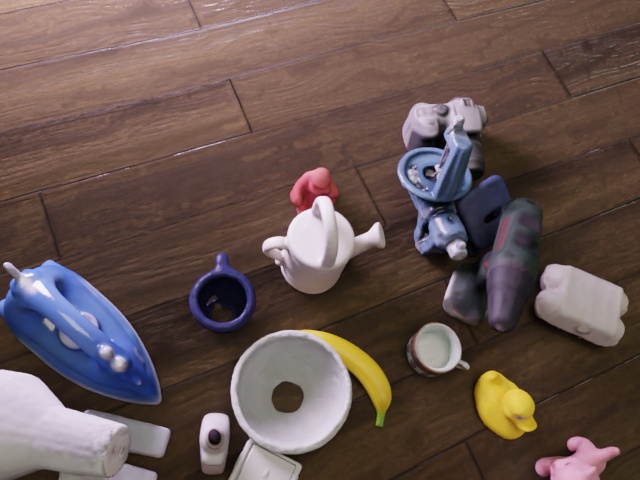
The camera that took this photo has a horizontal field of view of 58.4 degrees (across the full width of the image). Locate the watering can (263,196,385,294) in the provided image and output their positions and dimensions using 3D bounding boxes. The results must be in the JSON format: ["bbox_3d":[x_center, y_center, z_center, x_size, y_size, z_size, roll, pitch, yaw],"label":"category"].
[{"bbox_3d":[0.007,0.001,0.843,0.173,0.194,0.101,-24,74,-18],"label":"watering can"}]

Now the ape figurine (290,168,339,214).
[{"bbox_3d":[-0.006,-0.086,0.932,0.078,0.092,0.076,12,66,-5],"label":"ape figurine"}]

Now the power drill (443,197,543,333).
[{"bbox_3d":[0.261,0.057,0.858,0.075,0.208,0.230,24,66,0],"label":"power drill"}]

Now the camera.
[{"bbox_3d":[0.234,-0.175,1.007,0.143,0.100,0.137,-4,69,-12],"label":"camera"}]

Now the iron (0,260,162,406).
[{"bbox_3d":[-0.314,0.125,0.762,0.258,0.141,0.119,37,67,6],"label":"iron"}]

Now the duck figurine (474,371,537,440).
[{"bbox_3d":[0.282,0.243,0.853,0.078,0.086,0.104,-23,74,-18],"label":"duck figurine"}]

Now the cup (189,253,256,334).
[{"bbox_3d":[-0.142,0.086,0.835,0.092,0.095,0.117,-2,68,-11],"label":"cup"}]

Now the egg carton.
[{"bbox_3d":[0.430,0.108,0.944,0.150,0.069,0.107,22,66,-1],"label":"egg carton"}]

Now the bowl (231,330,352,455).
[{"bbox_3d":[-0.043,0.217,0.810,0.167,0.074,0.167,4,67,-9],"label":"bowl"}]

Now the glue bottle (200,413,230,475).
[{"bbox_3d":[-0.133,0.255,0.724,0.037,0.173,0.078,2,68,-9],"label":"glue bottle"}]

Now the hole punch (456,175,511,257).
[{"bbox_3d":[0.280,-0.041,0.966,0.109,0.091,0.101,-33,77,-20],"label":"hole punch"}]

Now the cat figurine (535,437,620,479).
[{"bbox_3d":[0.373,0.332,0.815,0.128,0.117,0.067,-26,74,-19],"label":"cat figurine"}]

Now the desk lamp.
[{"bbox_3d":[-0.295,0.238,0.679,0.203,0.213,0.118,14,66,-4],"label":"desk lamp"}]

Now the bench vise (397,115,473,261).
[{"bbox_3d":[0.206,-0.082,0.899,0.122,0.219,0.207,-26,75,-19],"label":"bench vise"}]
